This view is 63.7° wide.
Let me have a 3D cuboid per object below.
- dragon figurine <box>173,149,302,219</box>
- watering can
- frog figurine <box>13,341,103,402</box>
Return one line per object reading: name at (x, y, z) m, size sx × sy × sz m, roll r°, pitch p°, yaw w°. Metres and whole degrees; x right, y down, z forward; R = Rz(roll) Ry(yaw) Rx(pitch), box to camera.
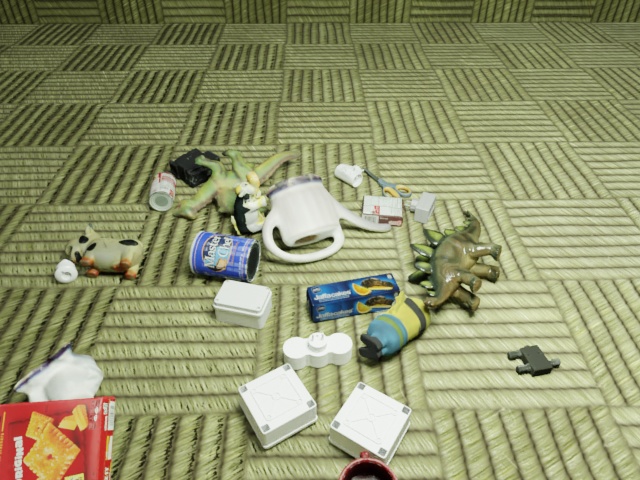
dragon figurine at (-0.217, -0.145, 1.472) m, size 0.412 × 0.119 × 0.248 m, roll -13°, pitch 57°, yaw -14°
watering can at (0.004, -0.066, 1.320) m, size 0.350 × 0.102 × 0.227 m, roll -15°, pitch 76°, yaw -25°
frog figurine at (-0.450, 0.287, 0.931) m, size 0.159 × 0.120 × 0.140 m, roll 49°, pitch 44°, yaw 1°
